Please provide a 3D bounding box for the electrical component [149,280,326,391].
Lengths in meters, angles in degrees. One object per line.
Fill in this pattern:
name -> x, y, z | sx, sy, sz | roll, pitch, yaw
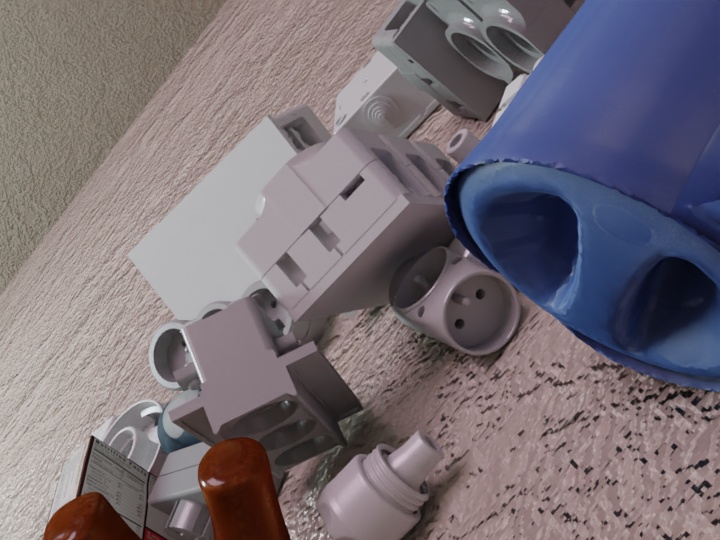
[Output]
electrical component -> -0.081, 0.049, 0.788 | 0.138, 0.074, 0.052 | -23, 74, 29

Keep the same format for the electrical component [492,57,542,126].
electrical component -> 0.111, -0.096, 0.628 | 0.055, 0.048, 0.066 | -39, 23, 53

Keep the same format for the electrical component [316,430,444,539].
electrical component -> 0.013, 0.103, 0.510 | 0.062, 0.043, 0.043 | -47, 20, 11

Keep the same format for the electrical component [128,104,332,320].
electrical component -> -0.078, -0.029, 0.823 | 0.186, 0.105, 0.060 | -38, 0, 35

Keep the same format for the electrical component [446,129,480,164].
electrical component -> 0.076, -0.054, 0.606 | 0.043, 0.062, 0.043 | -45, 21, 22

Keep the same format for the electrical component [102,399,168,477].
electrical component -> -0.159, 0.149, 0.823 | 0.099, 0.064, 0.099 | -32, 40, 31

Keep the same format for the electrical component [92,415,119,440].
electrical component -> -0.216, 0.173, 0.900 | 0.077, 0.047, 0.065 | -39, 23, 36

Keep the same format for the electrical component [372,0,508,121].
electrical component -> 0.091, -0.194, 0.771 | 0.150, 0.089, 0.062 | -53, 20, -2

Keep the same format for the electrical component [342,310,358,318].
electrical component -> 0.000, 0.000, 0.718 | 0.040, 0.040, 0.078 | -36, 25, 38

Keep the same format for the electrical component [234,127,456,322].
electrical component -> 0.004, -0.028, 0.613 | 0.089, 0.061, 0.150 | -46, -14, 18

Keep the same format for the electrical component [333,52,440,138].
electrical component -> 0.022, -0.145, 0.902 | 0.100, 0.048, 0.099 | -44, 21, 24

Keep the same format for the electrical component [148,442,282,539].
electrical component -> -0.097, 0.151, 0.670 | 0.083, 0.047, 0.075 | -26, 36, 51

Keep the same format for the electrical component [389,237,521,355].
electrical component -> 0.059, 0.002, 0.576 | 0.079, 0.044, 0.077 | -54, 20, -5

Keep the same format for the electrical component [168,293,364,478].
electrical component -> -0.051, 0.064, 0.580 | 0.079, 0.121, 0.063 | -26, 66, 1

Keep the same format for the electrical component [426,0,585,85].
electrical component -> 0.068, -0.190, 0.670 | 0.060, 0.186, 0.105 | -55, 20, -5
